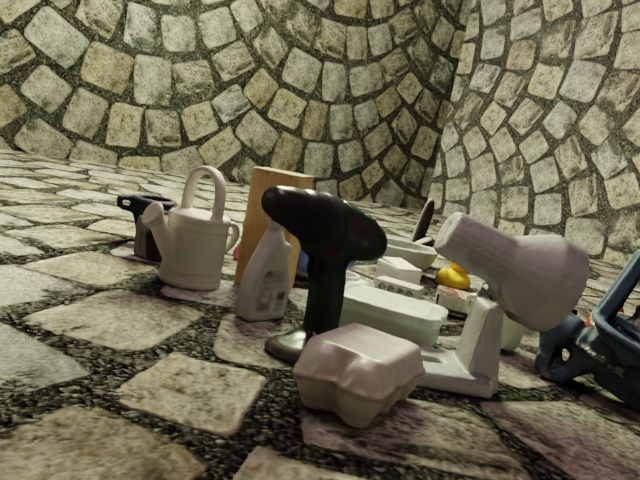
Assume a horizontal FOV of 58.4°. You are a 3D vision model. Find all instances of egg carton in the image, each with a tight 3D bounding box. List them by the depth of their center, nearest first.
[{"bbox_3d":[0.044,0.139,0.610,0.107,0.069,0.151,16,10,28],"label":"egg carton"}]

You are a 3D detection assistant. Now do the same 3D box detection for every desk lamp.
[{"bbox_3d":[0.206,0.080,0.715,0.203,0.213,0.118,10,9,-6],"label":"desk lamp"}]

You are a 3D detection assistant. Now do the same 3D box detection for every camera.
[{"bbox_3d":[-0.249,-0.008,1.069,0.136,0.101,0.144,18,11,36],"label":"camera"}]

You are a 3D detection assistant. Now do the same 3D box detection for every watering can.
[{"bbox_3d":[-0.200,-0.023,0.922,0.100,0.194,0.173,14,9,19],"label":"watering can"}]

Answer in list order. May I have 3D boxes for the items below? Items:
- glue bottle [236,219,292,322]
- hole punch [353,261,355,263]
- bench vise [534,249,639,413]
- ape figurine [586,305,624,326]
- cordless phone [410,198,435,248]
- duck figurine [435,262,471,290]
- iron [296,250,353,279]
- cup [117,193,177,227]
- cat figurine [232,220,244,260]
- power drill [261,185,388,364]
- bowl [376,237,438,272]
[{"bbox_3d":[-0.072,0.029,0.821,0.078,0.173,0.037,2,13,-45],"label":"glue bottle"},{"bbox_3d":[0.036,0.003,1.397,0.101,0.091,0.108,7,10,-24],"label":"hole punch"},{"bbox_3d":[0.391,0.105,0.774,0.206,0.220,0.122,15,9,21],"label":"bench vise"},{"bbox_3d":[0.566,0.152,1.119,0.076,0.092,0.078,16,10,29],"label":"ape figurine"},{"bbox_3d":[0.267,-0.022,1.536,0.094,0.185,0.148,12,9,8],"label":"cordless phone"},{"bbox_3d":[0.323,0.068,1.361,0.105,0.086,0.077,4,12,-41],"label":"duck figurine"},{"bbox_3d":[0.011,0.004,1.188,0.118,0.141,0.259,16,10,30],"label":"iron"},{"bbox_3d":[-0.359,-0.043,1.173,0.118,0.095,0.091,8,9,-19],"label":"cup"},{"bbox_3d":[-0.107,-0.007,1.187,0.127,0.118,0.067,13,9,12],"label":"cat figurine"},{"bbox_3d":[-0.002,0.042,0.709,0.075,0.208,0.230,17,11,35],"label":"power drill"},{"bbox_3d":[0.198,0.045,1.387,0.167,0.075,0.167,11,9,-1],"label":"bowl"}]
